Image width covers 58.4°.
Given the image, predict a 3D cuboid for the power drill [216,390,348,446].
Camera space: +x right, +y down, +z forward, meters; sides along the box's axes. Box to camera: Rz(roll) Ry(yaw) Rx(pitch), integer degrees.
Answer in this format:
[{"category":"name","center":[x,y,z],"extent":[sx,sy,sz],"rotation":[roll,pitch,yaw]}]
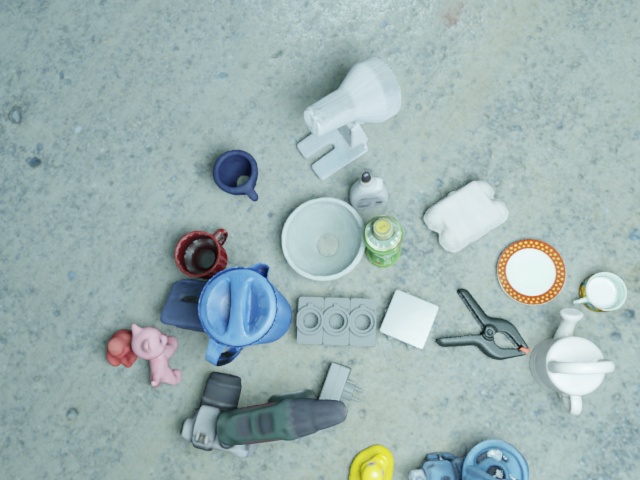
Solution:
[{"category":"power drill","center":[-0.057,0.312,1.014],"extent":[0.229,0.208,0.075],"rotation":[-12,77,4]}]

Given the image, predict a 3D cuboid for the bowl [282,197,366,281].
[{"category":"bowl","center":[0.010,0.004,1.139],"extent":[0.167,0.075,0.167],"rotation":[-1,78,6]}]

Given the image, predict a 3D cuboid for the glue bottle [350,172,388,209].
[{"category":"glue bottle","center":[0.092,-0.099,1.101],"extent":[0.078,0.173,0.037],"rotation":[-5,78,5]}]

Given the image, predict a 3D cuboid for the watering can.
[{"category":"watering can","center":[0.434,0.210,0.991],"extent":[0.101,0.194,0.173],"rotation":[-22,77,1]}]

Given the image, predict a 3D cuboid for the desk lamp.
[{"category":"desk lamp","center":[0.051,-0.234,1.112],"extent":[0.203,0.213,0.118],"rotation":[-35,77,-2]}]

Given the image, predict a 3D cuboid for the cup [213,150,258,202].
[{"category":"cup","center":[-0.155,-0.118,1.171],"extent":[0.092,0.095,0.117],"rotation":[-38,77,-2]}]

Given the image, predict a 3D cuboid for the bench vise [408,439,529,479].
[{"category":"bench vise","center":[0.261,0.412,0.954],"extent":[0.207,0.220,0.121],"rotation":[-22,77,1]}]

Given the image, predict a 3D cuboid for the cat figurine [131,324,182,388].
[{"category":"cat figurine","center":[-0.322,0.222,1.106],"extent":[0.067,0.118,0.128],"rotation":[-13,77,4]}]

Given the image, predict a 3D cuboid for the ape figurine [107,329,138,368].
[{"category":"ape figurine","center":[-0.390,0.212,1.129],"extent":[0.078,0.092,0.076],"rotation":[-18,77,2]}]

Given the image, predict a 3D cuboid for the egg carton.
[{"category":"egg carton","center":[0.285,-0.049,1.124],"extent":[0.150,0.069,0.107],"rotation":[-33,77,-1]}]

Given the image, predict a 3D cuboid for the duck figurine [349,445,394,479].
[{"category":"duck figurine","center":[0.092,0.427,1.037],"extent":[0.077,0.086,0.104],"rotation":[34,84,12]}]

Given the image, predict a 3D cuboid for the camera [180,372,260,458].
[{"category":"camera","center":[-0.179,0.325,1.079],"extent":[0.143,0.101,0.137],"rotation":[11,80,8]}]

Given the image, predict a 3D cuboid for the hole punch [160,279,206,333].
[{"category":"hole punch","center":[-0.251,0.128,1.132],"extent":[0.108,0.091,0.101],"rotation":[6,79,7]}]
